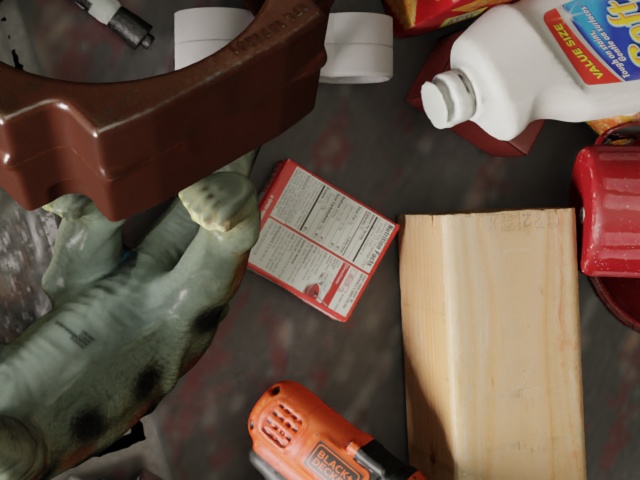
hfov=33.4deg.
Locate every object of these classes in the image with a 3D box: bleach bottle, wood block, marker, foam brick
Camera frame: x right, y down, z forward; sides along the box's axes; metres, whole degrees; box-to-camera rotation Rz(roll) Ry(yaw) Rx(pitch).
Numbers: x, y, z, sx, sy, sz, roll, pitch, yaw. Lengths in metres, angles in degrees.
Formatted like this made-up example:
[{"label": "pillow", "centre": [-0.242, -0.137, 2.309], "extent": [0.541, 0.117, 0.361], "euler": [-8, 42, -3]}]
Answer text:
[{"label": "bleach bottle", "centre": [0.178, -0.114, 0.652], "extent": [0.250, 0.068, 0.102], "euler": [-22, 93, -18]}, {"label": "wood block", "centre": [0.109, 0.083, 0.686], "extent": [0.090, 0.091, 0.206], "euler": [-4, 93, -15]}, {"label": "marker", "centre": [-0.152, -0.158, 0.651], "extent": [0.121, 0.020, 0.020], "euler": [38, 83, -12]}, {"label": "foam brick", "centre": [0.107, -0.096, 0.700], "extent": [0.078, 0.051, 0.053], "euler": [31, 84, -13]}]

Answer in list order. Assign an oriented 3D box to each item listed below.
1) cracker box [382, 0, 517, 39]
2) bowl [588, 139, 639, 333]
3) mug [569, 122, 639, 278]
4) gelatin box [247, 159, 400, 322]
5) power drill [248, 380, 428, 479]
[{"label": "cracker box", "centre": [0.136, -0.189, 0.620], "extent": [0.164, 0.214, 0.072], "euler": [-23, 96, -12]}, {"label": "bowl", "centre": [0.266, -0.006, 0.740], "extent": [0.162, 0.055, 0.162], "euler": [0, 92, -13]}, {"label": "mug", "centre": [0.201, -0.028, 0.664], "extent": [0.081, 0.093, 0.117], "euler": [1, 57, 3]}, {"label": "gelatin box", "centre": [-0.004, 0.001, 0.688], "extent": [0.089, 0.030, 0.073], "euler": [30, 83, -13]}, {"label": "power drill", "centre": [-0.004, 0.206, 0.638], "extent": [0.184, 0.057, 0.187], "euler": [37, 93, 20]}]
